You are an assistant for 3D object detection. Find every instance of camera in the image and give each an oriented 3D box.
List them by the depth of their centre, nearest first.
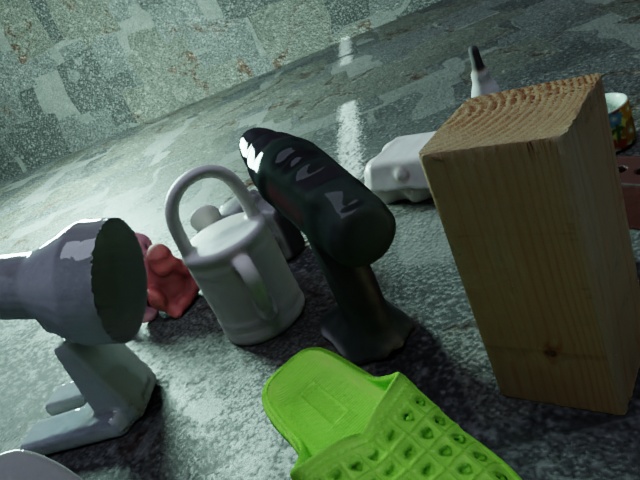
[{"bbox_3d":[-0.117,0.003,0.764,0.142,0.101,0.137,-3,32,38],"label":"camera"}]

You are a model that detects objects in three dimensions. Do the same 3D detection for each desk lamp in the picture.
[{"bbox_3d":[-0.249,0.094,0.567,0.203,0.214,0.118,-19,26,12],"label":"desk lamp"}]

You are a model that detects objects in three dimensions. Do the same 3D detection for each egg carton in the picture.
[{"bbox_3d":[0.135,-0.098,0.777,0.149,0.069,0.107,-1,33,40],"label":"egg carton"}]

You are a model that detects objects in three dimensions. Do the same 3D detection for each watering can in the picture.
[{"bbox_3d":[-0.103,0.009,0.628,0.172,0.194,0.101,6,38,47],"label":"watering can"}]

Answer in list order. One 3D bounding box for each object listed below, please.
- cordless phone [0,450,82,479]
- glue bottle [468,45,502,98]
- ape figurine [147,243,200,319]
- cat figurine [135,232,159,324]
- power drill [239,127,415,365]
[{"bbox_3d":[-0.265,0.197,0.411,0.094,0.185,0.148,-12,28,24],"label":"cordless phone"},{"bbox_3d":[0.209,-0.153,0.698,0.037,0.173,0.078,-13,27,23],"label":"glue bottle"},{"bbox_3d":[-0.202,0.047,0.763,0.078,0.092,0.076,-29,25,-10],"label":"ape figurine"},{"bbox_3d":[-0.263,0.041,0.798,0.067,0.118,0.128,-17,26,16],"label":"cat figurine"},{"bbox_3d":[0.005,0.002,0.530,0.076,0.209,0.229,-31,26,-14],"label":"power drill"}]
